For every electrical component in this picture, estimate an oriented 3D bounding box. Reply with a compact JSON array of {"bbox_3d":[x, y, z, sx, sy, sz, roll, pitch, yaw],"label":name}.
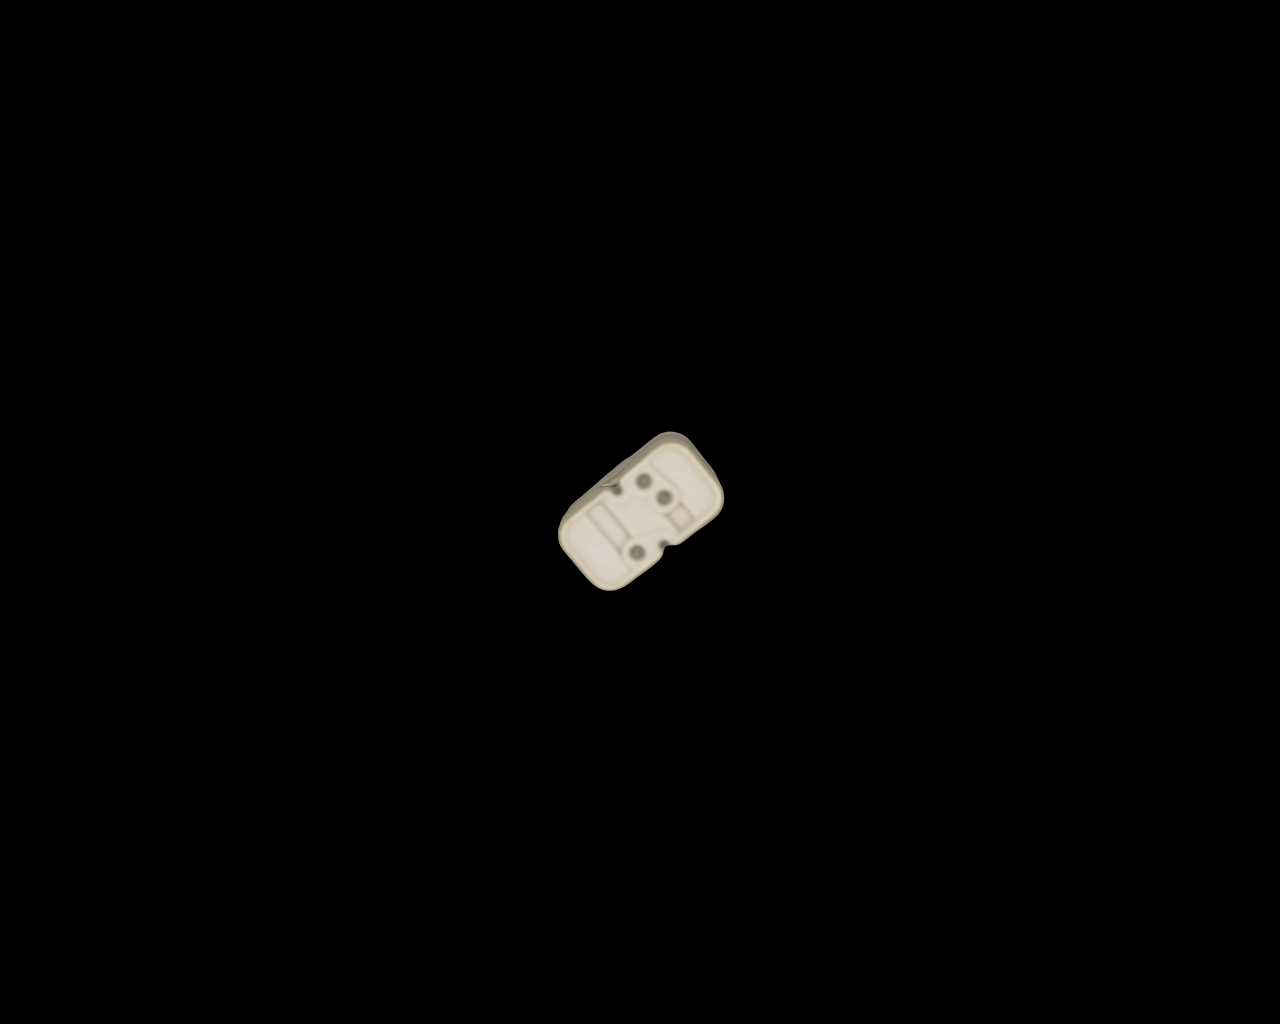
[{"bbox_3d":[0.001,-0.003,0.650,0.095,0.053,0.059,-38,9,7],"label":"electrical component"}]
